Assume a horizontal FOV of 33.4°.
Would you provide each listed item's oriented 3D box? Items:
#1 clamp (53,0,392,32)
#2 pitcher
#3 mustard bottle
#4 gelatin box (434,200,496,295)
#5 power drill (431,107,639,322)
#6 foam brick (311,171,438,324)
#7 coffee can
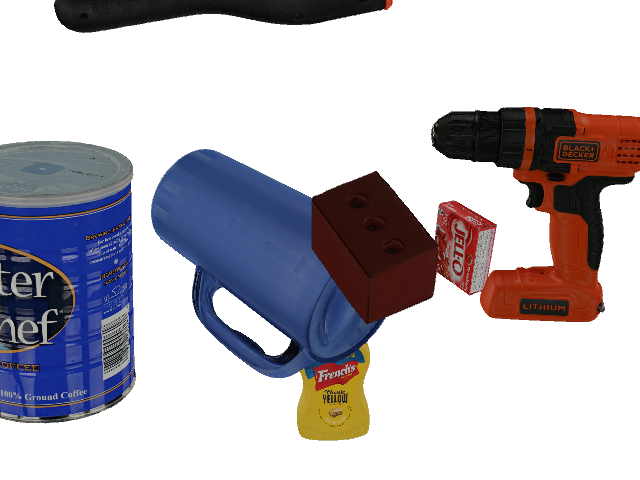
[{"bbox_3d":[-0.050,-0.134,0.553,0.171,0.039,0.120,6,42,12],"label":"clamp"},{"bbox_3d":[-0.056,0.013,1.030,0.243,0.145,0.148,31,32,32],"label":"pitcher"},{"bbox_3d":[0.017,0.167,1.406,0.096,0.192,0.058,-1,16,-5],"label":"mustard bottle"},{"bbox_3d":[0.165,0.008,1.246,0.030,0.089,0.073,-13,32,-30],"label":"gelatin box"},{"bbox_3d":[0.182,-0.023,0.914,0.184,0.188,0.057,4,28,4],"label":"power drill"},{"bbox_3d":[0.034,0.005,0.698,0.053,0.078,0.051,-23,-36,-20],"label":"foam brick"},{"bbox_3d":[-0.162,0.022,0.636,0.103,0.140,0.103,2,22,-1],"label":"coffee can"}]
